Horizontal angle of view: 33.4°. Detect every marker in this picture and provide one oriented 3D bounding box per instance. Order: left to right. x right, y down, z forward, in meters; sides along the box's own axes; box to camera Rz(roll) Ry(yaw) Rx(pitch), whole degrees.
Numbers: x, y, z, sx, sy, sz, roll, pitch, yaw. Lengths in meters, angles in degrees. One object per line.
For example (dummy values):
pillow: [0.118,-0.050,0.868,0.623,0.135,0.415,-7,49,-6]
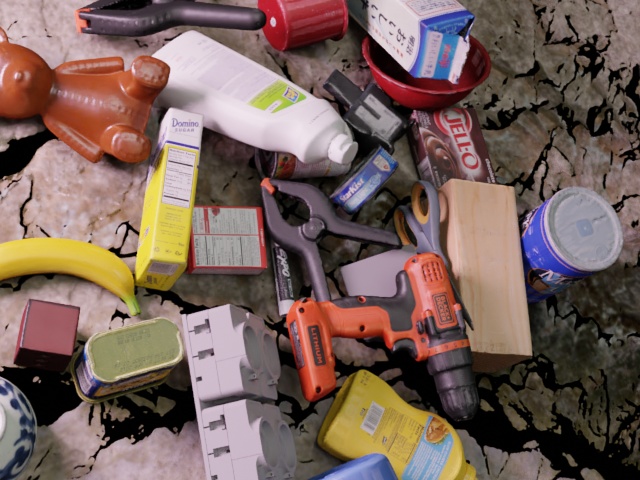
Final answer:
marker: [-0.045,0.027,1.210,0.020,0.020,0.121,-2,71,-22]

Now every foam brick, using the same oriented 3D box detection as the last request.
foam brick: [-0.272,0.096,1.060,0.053,0.078,0.051,11,68,-16]

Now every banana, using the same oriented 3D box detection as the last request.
banana: [-0.277,0.030,1.106,0.197,0.037,0.069,10,66,-18]

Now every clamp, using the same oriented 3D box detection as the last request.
clamp: [-0.179,-0.274,1.240,0.209,0.036,0.164,-9,36,-10]
clamp: [-0.008,0.001,1.191,0.171,0.039,0.120,34,76,12]

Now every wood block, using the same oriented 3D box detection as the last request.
wood block: [0.180,0.044,1.253,0.090,0.091,0.206,6,68,-21]

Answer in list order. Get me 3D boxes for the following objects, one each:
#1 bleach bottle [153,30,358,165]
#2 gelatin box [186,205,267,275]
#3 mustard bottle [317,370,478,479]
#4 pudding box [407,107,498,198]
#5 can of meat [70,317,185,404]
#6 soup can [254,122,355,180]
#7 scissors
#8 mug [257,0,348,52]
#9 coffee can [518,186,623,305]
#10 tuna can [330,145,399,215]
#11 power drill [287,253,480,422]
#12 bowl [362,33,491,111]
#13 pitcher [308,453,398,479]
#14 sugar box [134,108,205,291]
bleach bottle: [-0.073,-0.144,1.176,0.251,0.068,0.102,30,56,23]
gelatin box: [-0.107,0.001,1.189,0.089,0.030,0.073,1,72,-22]
mustard bottle: [0.098,0.229,1.168,0.191,0.058,0.096,32,64,-8]
pudding box: [0.163,-0.109,1.333,0.089,0.039,0.113,-6,73,-24]
can of meat: [-0.194,0.120,1.078,0.101,0.084,0.057,-14,76,-25]
soup can: [-0.018,-0.105,1.243,0.102,0.069,0.068,-5,73,-24]
scissors: [0.137,0.006,1.209,0.016,0.096,0.202,-2,32,-26]
mug: [-0.029,-0.286,1.301,0.081,0.093,0.117,-20,62,-22]
coffee can: [0.278,0.009,1.276,0.102,0.140,0.103,8,68,-19]
tuna can: [0.052,-0.069,1.248,0.034,0.086,0.086,43,61,-4]
power drill: [0.068,0.116,1.128,0.187,0.057,0.184,-10,76,-17]
bowl: [0.129,-0.210,1.328,0.162,0.055,0.162,4,43,-4]
pitcher: [0.072,0.339,1.061,0.149,0.145,0.243,-19,81,-23]
sugar box: [-0.163,-0.043,1.148,0.048,0.093,0.176,9,67,-19]
